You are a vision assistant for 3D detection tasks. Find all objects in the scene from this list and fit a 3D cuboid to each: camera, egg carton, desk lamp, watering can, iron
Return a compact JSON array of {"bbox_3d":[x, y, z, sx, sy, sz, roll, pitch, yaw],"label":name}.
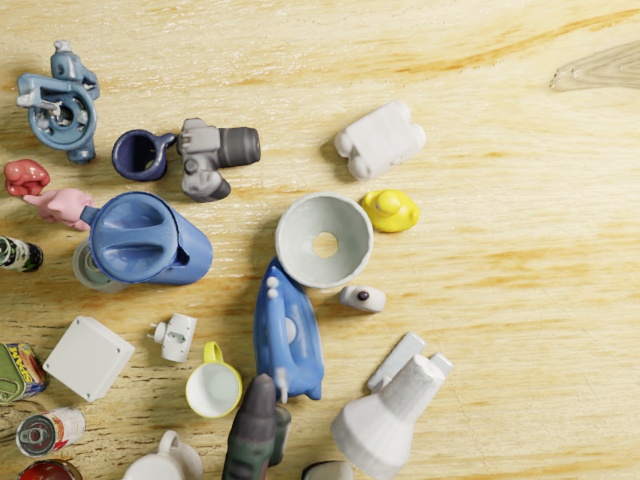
[{"bbox_3d":[-0.177,-0.149,1.014,0.136,0.101,0.143,-5,81,3],"label":"camera"},{"bbox_3d":[0.107,-0.175,1.014,0.150,0.069,0.107,-32,81,-1],"label":"egg carton"},{"bbox_3d":[0.117,0.244,0.878,0.118,0.213,0.203,37,86,9],"label":"desk lamp"},{"bbox_3d":[-0.257,0.392,0.892,0.101,0.194,0.173,-10,81,3],"label":"watering can"},{"bbox_3d":[-0.065,0.144,0.942,0.118,0.141,0.258,-10,81,3],"label":"iron"}]

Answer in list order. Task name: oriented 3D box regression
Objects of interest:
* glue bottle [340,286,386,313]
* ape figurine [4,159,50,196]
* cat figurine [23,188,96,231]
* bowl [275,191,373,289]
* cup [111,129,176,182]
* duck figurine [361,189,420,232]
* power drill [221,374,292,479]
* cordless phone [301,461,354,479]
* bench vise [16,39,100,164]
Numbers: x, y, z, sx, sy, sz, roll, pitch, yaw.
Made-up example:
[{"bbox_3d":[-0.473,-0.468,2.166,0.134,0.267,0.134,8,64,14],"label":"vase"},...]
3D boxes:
[{"bbox_3d":[0.069,0.093,0.924,0.078,0.173,0.037,9,82,6],"label":"glue bottle"},{"bbox_3d":[-0.539,-0.116,1.038,0.077,0.092,0.076,-6,81,3],"label":"ape figurine"},{"bbox_3d":[-0.456,-0.061,1.011,0.127,0.118,0.067,11,82,6],"label":"cat figurine"},{"bbox_3d":[0.009,0.004,0.992,0.167,0.075,0.167,-1,82,4],"label":"bowl"},{"bbox_3d":[-0.300,-0.149,1.025,0.118,0.095,0.091,-30,81,-1],"label":"cup"},{"bbox_3d":[0.122,-0.057,0.987,0.104,0.086,0.077,19,83,7],"label":"duck figurine"},{"bbox_3d":[-0.098,0.314,0.885,0.075,0.208,0.230,11,82,6],"label":"power drill"},{"bbox_3d":[0.007,0.426,0.873,0.094,0.185,0.147,-5,81,4],"label":"cordless phone"},{"bbox_3d":[-0.465,-0.253,0.989,0.121,0.220,0.207,-23,81,1],"label":"bench vise"}]
